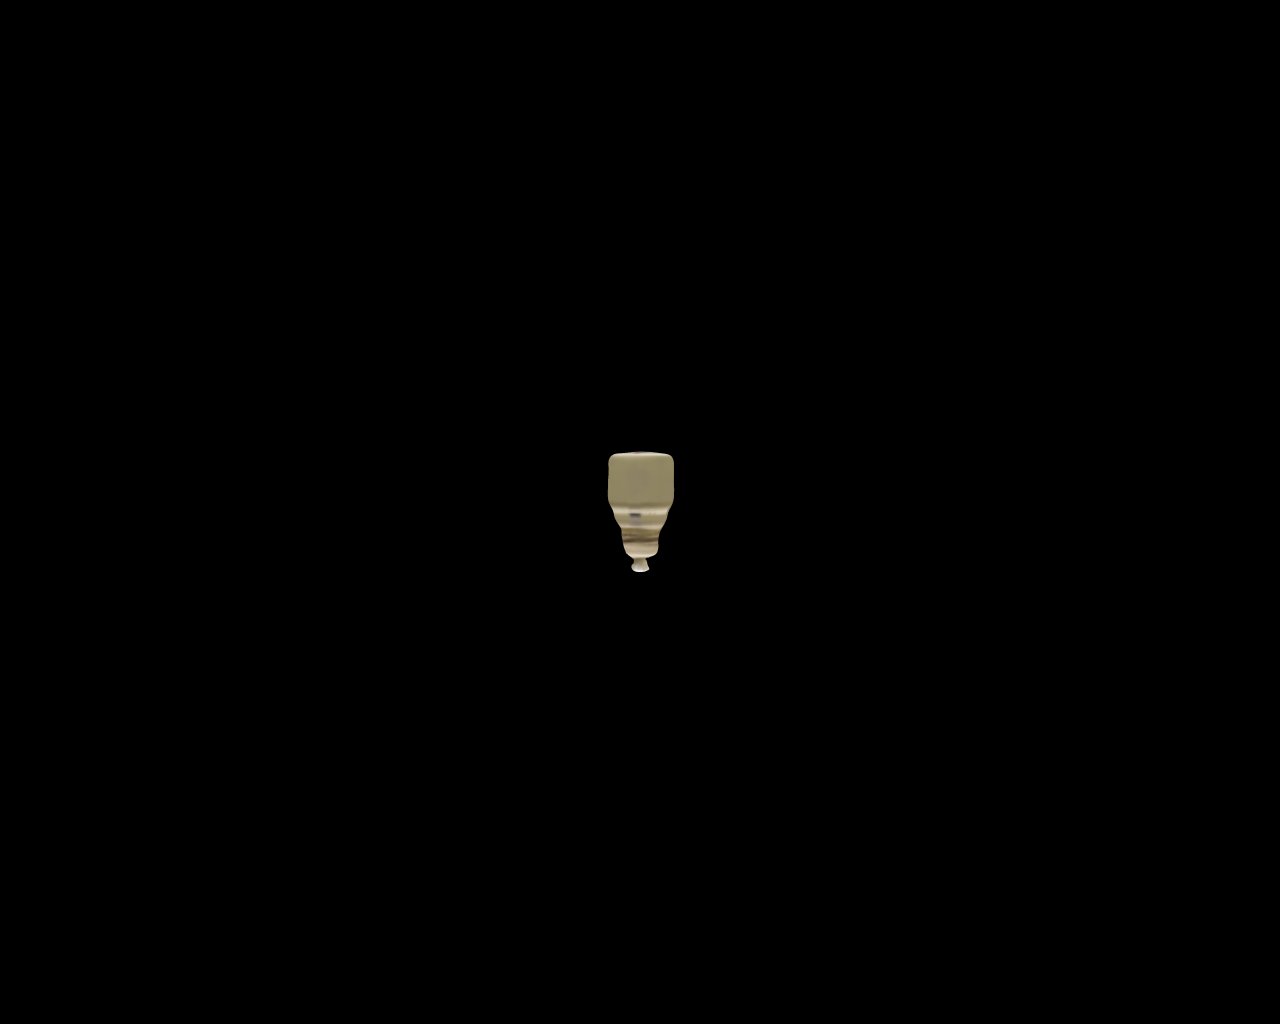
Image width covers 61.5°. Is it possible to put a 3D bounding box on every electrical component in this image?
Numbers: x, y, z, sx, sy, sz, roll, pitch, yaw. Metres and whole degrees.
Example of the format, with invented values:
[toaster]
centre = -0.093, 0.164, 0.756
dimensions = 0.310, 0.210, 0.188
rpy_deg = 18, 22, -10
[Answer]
[electrical component]
centre = 0.001, -0.003, 0.650
dimensions = 0.040, 0.078, 0.040
rpy_deg = 0, 4, 0
